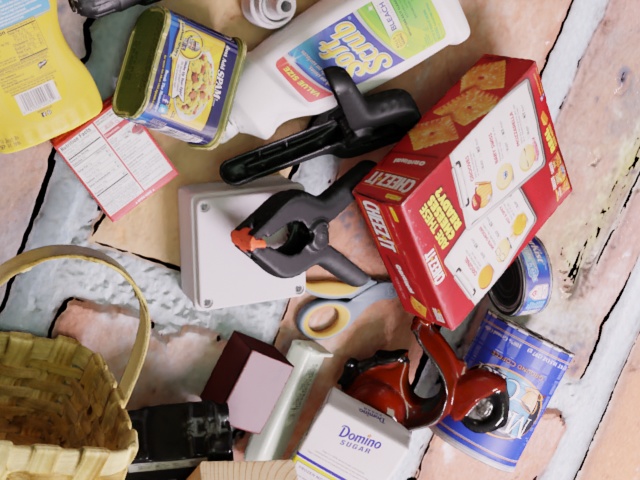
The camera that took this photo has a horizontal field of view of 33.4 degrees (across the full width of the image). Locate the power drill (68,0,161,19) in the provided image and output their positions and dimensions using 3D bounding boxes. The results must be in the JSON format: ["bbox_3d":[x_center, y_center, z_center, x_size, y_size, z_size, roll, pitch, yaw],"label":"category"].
[{"bbox_3d":[-0.143,-0.289,0.860,0.184,0.057,0.187,-27,118,-19],"label":"power drill"}]

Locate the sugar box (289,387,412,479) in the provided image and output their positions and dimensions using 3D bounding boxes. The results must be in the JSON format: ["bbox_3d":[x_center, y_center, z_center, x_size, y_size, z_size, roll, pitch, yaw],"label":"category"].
[{"bbox_3d":[0.009,0.239,1.051,0.093,0.048,0.176,30,110,0],"label":"sugar box"}]

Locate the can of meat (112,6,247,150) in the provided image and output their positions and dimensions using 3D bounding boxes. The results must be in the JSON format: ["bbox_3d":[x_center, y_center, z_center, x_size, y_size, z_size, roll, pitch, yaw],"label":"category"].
[{"bbox_3d":[-0.119,-0.136,0.898,0.083,0.058,0.102,18,85,-41],"label":"can of meat"}]

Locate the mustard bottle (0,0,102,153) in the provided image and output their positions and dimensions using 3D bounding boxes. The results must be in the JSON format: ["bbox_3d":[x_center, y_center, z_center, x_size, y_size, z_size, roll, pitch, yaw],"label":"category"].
[{"bbox_3d":[-0.252,-0.172,0.843,0.096,0.058,0.191,-26,115,-13],"label":"mustard bottle"}]

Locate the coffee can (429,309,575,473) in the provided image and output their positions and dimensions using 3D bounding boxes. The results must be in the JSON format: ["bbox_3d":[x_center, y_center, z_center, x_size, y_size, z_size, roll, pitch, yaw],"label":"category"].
[{"bbox_3d":[0.190,0.158,1.123,0.102,0.103,0.140,26,93,-29],"label":"coffee can"}]

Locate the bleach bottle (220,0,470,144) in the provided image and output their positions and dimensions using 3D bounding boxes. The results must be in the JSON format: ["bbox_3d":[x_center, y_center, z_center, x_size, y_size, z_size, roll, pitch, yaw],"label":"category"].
[{"bbox_3d":[0.009,-0.161,0.967,0.250,0.068,0.102,-35,117,-9],"label":"bleach bottle"}]

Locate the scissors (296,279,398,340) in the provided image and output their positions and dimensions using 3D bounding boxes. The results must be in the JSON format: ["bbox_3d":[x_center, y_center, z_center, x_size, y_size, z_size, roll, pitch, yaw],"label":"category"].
[{"bbox_3d":[0.058,0.067,1.084,0.201,0.016,0.096,15,100,-28],"label":"scissors"}]

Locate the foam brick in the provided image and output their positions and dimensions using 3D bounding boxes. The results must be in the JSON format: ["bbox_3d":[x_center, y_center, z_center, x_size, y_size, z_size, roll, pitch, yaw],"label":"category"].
[{"bbox_3d":[-0.070,0.138,1.025,0.053,0.051,0.078,26,94,-30],"label":"foam brick"}]

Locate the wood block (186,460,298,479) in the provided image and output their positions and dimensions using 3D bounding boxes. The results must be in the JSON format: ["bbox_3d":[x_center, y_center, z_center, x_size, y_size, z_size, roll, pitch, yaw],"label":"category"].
[{"bbox_3d":[-0.096,0.281,0.970,0.090,0.090,0.206,6,146,-26],"label":"wood block"}]

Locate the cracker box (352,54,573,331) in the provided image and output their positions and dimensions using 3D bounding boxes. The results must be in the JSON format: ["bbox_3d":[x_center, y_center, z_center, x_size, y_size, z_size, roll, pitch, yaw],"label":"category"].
[{"bbox_3d":[0.141,-0.048,1.016,0.213,0.072,0.164,-45,131,-24],"label":"cracker box"}]

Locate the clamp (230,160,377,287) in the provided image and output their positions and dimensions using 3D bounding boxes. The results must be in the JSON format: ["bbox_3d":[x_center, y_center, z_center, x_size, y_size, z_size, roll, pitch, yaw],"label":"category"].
[{"bbox_3d":[-0.006,0.001,0.954,0.171,0.039,0.120,-18,110,-39],"label":"clamp"}]

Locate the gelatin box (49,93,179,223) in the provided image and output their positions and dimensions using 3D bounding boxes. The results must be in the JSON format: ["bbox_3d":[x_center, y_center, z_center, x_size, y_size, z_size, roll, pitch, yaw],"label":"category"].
[{"bbox_3d":[-0.178,-0.072,0.924,0.073,0.030,0.089,-39,116,-9],"label":"gelatin box"}]

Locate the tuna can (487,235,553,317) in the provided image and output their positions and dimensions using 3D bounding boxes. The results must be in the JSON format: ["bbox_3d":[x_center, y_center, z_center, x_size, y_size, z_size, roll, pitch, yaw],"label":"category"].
[{"bbox_3d":[0.203,0.036,1.102,0.033,0.086,0.086,-7,108,-20],"label":"tuna can"}]

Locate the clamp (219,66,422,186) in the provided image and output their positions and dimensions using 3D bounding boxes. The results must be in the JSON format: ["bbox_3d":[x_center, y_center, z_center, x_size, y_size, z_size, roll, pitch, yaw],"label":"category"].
[{"bbox_3d":[0.029,-0.107,0.955,0.209,0.165,0.036,-13,72,-41],"label":"clamp"}]
